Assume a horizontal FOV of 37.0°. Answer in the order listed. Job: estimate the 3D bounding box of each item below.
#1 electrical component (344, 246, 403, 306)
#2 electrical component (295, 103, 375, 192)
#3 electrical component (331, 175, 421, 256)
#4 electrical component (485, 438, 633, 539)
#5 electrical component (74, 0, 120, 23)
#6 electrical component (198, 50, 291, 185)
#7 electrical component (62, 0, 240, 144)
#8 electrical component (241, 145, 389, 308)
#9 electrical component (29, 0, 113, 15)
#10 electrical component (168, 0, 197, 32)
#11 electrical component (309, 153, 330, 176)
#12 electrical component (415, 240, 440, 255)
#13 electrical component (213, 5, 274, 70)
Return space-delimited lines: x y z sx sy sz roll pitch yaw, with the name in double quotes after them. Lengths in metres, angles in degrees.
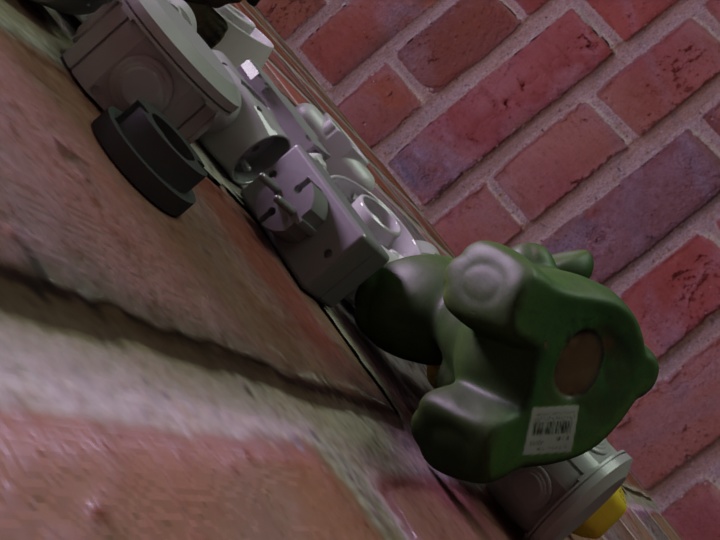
0.000 0.000 0.694 0.062 0.048 0.048 35 15 -40 "electrical component"
-0.033 -0.094 0.917 0.095 0.059 0.053 50 7 -4 "electrical component"
-0.005 -0.018 0.774 0.099 0.064 0.099 39 20 -17 "electrical component"
0.119 0.125 0.642 0.051 0.080 0.080 47 5 22 "electrical component"
-0.156 -0.180 0.598 0.099 0.048 0.099 47 4 -26 "electrical component"
-0.087 -0.099 0.653 0.077 0.043 0.079 53 8 22 "electrical component"
-0.100 -0.097 0.520 0.080 0.051 0.080 49 7 -8 "electrical component"
-0.035 -0.033 0.618 0.083 0.047 0.076 55 8 32 "electrical component"
-0.146 -0.153 0.521 0.055 0.055 0.047 50 10 -4 "electrical component"
-0.126 -0.148 0.670 0.043 0.043 0.081 48 7 -17 "electrical component"
-0.033 -0.043 0.712 0.062 0.048 0.048 58 7 2 "electrical component"
0.052 0.010 0.943 0.055 0.055 0.047 45 12 -38 "electrical component"
-0.132 -0.216 1.020 0.099 0.064 0.099 35 14 -10 "electrical component"
